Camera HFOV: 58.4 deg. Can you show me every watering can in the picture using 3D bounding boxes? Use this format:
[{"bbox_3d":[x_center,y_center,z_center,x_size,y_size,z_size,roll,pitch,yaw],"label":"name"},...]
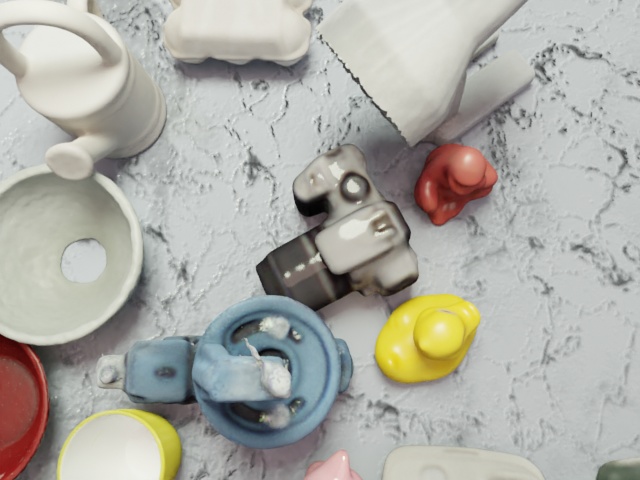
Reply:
[{"bbox_3d":[-0.211,-0.141,0.507,0.101,0.194,0.173,-26,80,-2],"label":"watering can"}]

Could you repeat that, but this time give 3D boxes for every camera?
[{"bbox_3d":[0.005,0.002,0.522,0.137,0.101,0.143,-28,81,-2],"label":"camera"}]

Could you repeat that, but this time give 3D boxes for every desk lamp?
[{"bbox_3d":[0.103,-0.162,0.489,0.203,0.213,0.118,-37,81,-4],"label":"desk lamp"}]

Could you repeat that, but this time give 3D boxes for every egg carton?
[{"bbox_3d":[-0.082,-0.229,0.580,0.150,0.069,0.107,1,81,2],"label":"egg carton"}]

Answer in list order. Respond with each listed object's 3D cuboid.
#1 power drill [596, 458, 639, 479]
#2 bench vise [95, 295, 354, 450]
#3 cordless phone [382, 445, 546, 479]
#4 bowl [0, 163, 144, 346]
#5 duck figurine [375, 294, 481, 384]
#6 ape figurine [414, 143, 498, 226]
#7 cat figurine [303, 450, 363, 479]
[{"bbox_3d":[0.303,0.216,0.421,0.229,0.208,0.075,-11,80,1],"label":"power drill"},{"bbox_3d":[-0.077,0.115,0.446,0.207,0.220,0.121,-19,80,-1],"label":"bench vise"},{"bbox_3d":[0.122,0.222,0.439,0.147,0.185,0.094,2,80,3],"label":"cordless phone"},{"bbox_3d":[-0.238,0.016,0.543,0.167,0.075,0.167,0,81,2],"label":"bowl"},{"bbox_3d":[0.098,0.088,0.512,0.104,0.086,0.077,-32,81,-3],"label":"duck figurine"},{"bbox_3d":[0.128,-0.059,0.532,0.077,0.092,0.076,0,80,2],"label":"ape figurine"},{"bbox_3d":[-0.003,0.236,0.475,0.067,0.118,0.128,39,84,8],"label":"cat figurine"}]
